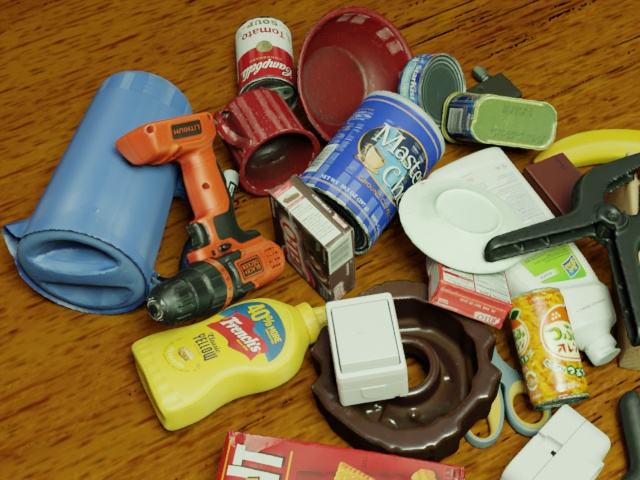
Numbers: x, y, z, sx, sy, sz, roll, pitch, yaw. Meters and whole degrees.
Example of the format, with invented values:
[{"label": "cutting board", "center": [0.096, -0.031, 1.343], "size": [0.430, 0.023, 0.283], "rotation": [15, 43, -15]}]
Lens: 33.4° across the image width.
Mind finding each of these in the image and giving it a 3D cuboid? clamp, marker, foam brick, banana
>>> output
[{"label": "clamp", "center": [0.296, 0.217, 0.955], "size": [0.120, 0.039, 0.171], "rotation": [30, 59, 20]}, {"label": "marker", "center": [-0.106, -0.023, 1.124], "size": [0.020, 0.020, 0.121], "rotation": [10, 55, 5]}, {"label": "foam brick", "center": [0.252, -0.044, 1.129], "size": [0.053, 0.051, 0.078], "rotation": [-22, 60, -19]}, {"label": "banana", "center": [0.336, -0.092, 1.175], "size": [0.198, 0.037, 0.069], "rotation": [10, 55, 5]}, {"label": "clamp", "center": [0.260, -0.014, 1.008], "size": [0.164, 0.036, 0.209], "rotation": [26, 58, 11]}]

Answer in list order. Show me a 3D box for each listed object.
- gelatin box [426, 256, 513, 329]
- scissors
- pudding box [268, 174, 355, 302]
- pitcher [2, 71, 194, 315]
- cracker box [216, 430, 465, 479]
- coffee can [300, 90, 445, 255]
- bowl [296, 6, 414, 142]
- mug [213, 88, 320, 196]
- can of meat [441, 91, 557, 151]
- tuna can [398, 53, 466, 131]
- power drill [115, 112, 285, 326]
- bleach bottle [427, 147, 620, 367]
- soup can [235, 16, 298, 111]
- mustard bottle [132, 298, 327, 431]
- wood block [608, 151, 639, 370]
[{"label": "gelatin box", "center": [0.140, 0.041, 1.011], "size": [0.073, 0.030, 0.089], "rotation": [20, 27, -7]}, {"label": "scissors", "center": [0.180, 0.112, 1.040], "size": [0.096, 0.016, 0.201], "rotation": [9, 56, 5]}, {"label": "pudding box", "center": [-0.007, 0.001, 1.053], "size": [0.039, 0.113, 0.090], "rotation": [-36, 63, -21]}, {"label": "pitcher", "center": [-0.198, -0.051, 1.085], "size": [0.145, 0.149, 0.242], "rotation": [-10, 47, 27]}, {"label": "cracker box", "center": [0.010, 0.259, 0.897], "size": [0.214, 0.072, 0.164], "rotation": [8, 55, 5]}, {"label": "coffee can", "center": [0.049, -0.070, 1.101], "size": [0.103, 0.103, 0.140], "rotation": [31, 67, 19]}, {"label": "bowl", "center": [0.030, -0.174, 1.184], "size": [0.162, 0.162, 0.055], "rotation": [-41, 21, -26]}, {"label": "mug", "center": [-0.067, -0.110, 1.136], "size": [0.117, 0.093, 0.081], "rotation": [11, 37, -44]}, {"label": "can of meat", "center": [0.193, -0.127, 1.149], "size": [0.102, 0.084, 0.057], "rotation": [5, 97, -15]}, {"label": "tuna can", "center": [0.125, -0.165, 1.190], "size": [0.034, 0.086, 0.086], "rotation": [8, 48, 42]}, {"label": "power drill", "center": [-0.125, -0.022, 1.018], "size": [0.184, 0.057, 0.187], "rotation": [-24, 92, -56]}, {"label": "bleach bottle", "center": [0.209, 0.023, 1.077], "size": [0.102, 0.068, 0.251], "rotation": [-24, 61, -16]}, {"label": "soup can", "center": [-0.062, -0.197, 1.220], "size": [0.068, 0.068, 0.102], "rotation": [-4, 54, -4]}, {"label": "mustard bottle", "center": [-0.074, 0.105, 1.011], "size": [0.191, 0.058, 0.096], "rotation": [-21, 45, -16]}, {"label": "wood block", "center": [0.345, 0.022, 1.063], "size": [0.091, 0.090, 0.206], "rotation": [5, 54, 2]}]
